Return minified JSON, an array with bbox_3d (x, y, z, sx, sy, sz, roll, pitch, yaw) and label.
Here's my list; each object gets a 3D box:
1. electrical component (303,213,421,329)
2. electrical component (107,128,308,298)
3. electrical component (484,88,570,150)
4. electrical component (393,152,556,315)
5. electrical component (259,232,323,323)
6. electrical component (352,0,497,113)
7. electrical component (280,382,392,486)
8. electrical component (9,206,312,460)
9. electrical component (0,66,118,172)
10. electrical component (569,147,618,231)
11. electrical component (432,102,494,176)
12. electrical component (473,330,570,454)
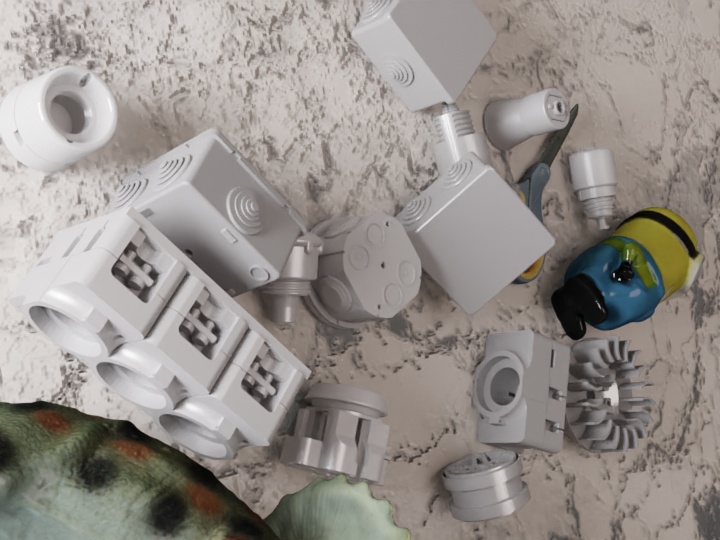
[{"bbox_3d":[0.000,0.000,0.762,0.080,0.051,0.080,9,77,-40],"label":"electrical component"},{"bbox_3d":[-0.095,-0.026,0.651,0.099,0.100,0.048,47,42,-26],"label":"electrical component"},{"bbox_3d":[0.142,-0.129,0.902,0.044,0.065,0.044,9,77,-41],"label":"electrical component"},{"bbox_3d":[0.084,-0.029,0.817,0.100,0.048,0.100,-41,117,8],"label":"electrical component"},{"bbox_3d":[-0.050,0.004,0.723,0.048,0.048,0.062,2,91,-42],"label":"electrical component"},{"bbox_3d":[0.050,-0.183,0.841,0.099,0.048,0.099,49,54,-24],"label":"electrical component"},{"bbox_3d":[-0.013,0.110,0.728,0.078,0.058,0.057,23,71,-37],"label":"electrical component"},{"bbox_3d":[-0.117,0.042,0.624,0.150,0.089,0.061,46,56,-27],"label":"electrical component"},{"bbox_3d":[-0.174,-0.088,0.625,0.055,0.047,0.055,9,77,-41],"label":"electrical component"},{"bbox_3d":[0.214,-0.075,0.974,0.040,0.040,0.078,-6,87,-42],"label":"electrical component"},{"bbox_3d":[0.080,-0.095,0.856,0.043,0.043,0.081,-18,94,-42],"label":"electrical component"},{"bbox_3d":[0.128,0.097,0.860,0.056,0.050,0.089,22,69,-38],"label":"electrical component"}]
